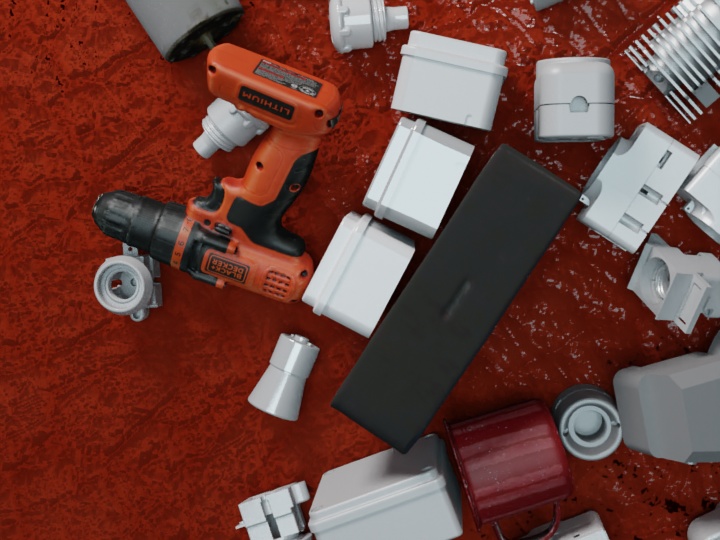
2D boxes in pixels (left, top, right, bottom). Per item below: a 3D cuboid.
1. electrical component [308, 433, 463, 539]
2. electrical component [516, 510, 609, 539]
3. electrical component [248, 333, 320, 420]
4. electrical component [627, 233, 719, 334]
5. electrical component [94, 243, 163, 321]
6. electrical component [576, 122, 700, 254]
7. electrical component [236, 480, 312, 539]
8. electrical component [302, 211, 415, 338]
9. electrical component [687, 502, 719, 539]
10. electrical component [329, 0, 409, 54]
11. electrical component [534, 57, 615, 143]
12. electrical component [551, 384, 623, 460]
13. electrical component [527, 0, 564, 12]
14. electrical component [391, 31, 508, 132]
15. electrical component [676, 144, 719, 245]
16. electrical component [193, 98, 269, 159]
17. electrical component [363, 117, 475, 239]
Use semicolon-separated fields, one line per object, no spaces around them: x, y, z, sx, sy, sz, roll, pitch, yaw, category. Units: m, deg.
0.022;0.184;0.849;0.109;0.108;0.056;-21;95;7;electrical component
0.179;0.282;0.864;0.089;0.062;0.150;-23;92;7;electrical component
-0.060;0.085;0.883;0.044;0.044;0.065;23;91;3;electrical component
0.251;0.010;0.832;0.064;0.081;0.042;3;121;-21;electrical component
-0.189;0.011;0.882;0.048;0.055;0.066;-3;94;6;electrical component
0.212;-0.066;0.840;0.056;0.050;0.089;33;97;2;electrical component
-0.068;0.212;0.891;0.066;0.048;0.055;-20;85;7;electrical component
0.000;0.000;0.834;0.057;0.113;0.078;28;96;0;electrical component
0.312;0.209;0.847;0.095;0.059;0.053;-27;92;7;electrical component
0.007;-0.198;0.854;0.062;0.048;0.048;-5;94;-1;electrical component
0.162;-0.129;0.818;0.054;0.095;0.059;0;94;5;electrical component
0.182;0.122;0.859;0.055;0.047;0.055;0;94;5;electrical component
0.159;-0.229;0.839;0.065;0.044;0.044;-21;92;11;electrical component
0.069;-0.142;0.817;0.078;0.113;0.057;13;98;4;electrical component
0.294;-0.048;0.834;0.089;0.050;0.055;41;96;1;electrical component
-0.108;-0.116;0.871;0.062;0.048;0.048;-40;90;16;electrical component
0.044;-0.072;0.825;0.057;0.113;0.078;25;96;0;electrical component
